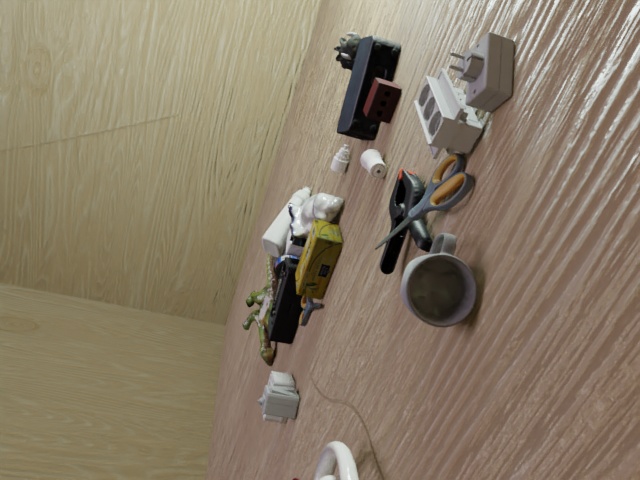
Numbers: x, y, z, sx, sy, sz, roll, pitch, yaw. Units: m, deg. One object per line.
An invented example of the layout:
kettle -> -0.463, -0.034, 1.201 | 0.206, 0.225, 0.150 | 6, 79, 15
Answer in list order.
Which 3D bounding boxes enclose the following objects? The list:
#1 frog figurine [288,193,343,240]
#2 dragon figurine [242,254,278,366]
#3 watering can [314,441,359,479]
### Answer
frog figurine -> 0.004, -0.067, 1.337 | 0.158, 0.121, 0.141 | -25, 32, 27
dragon figurine -> -0.157, 0.208, 1.725 | 0.242, 0.122, 0.412 | -1, 79, 65
watering can -> 0.011, 0.450, 0.675 | 0.356, 0.104, 0.219 | -93, 20, -55
